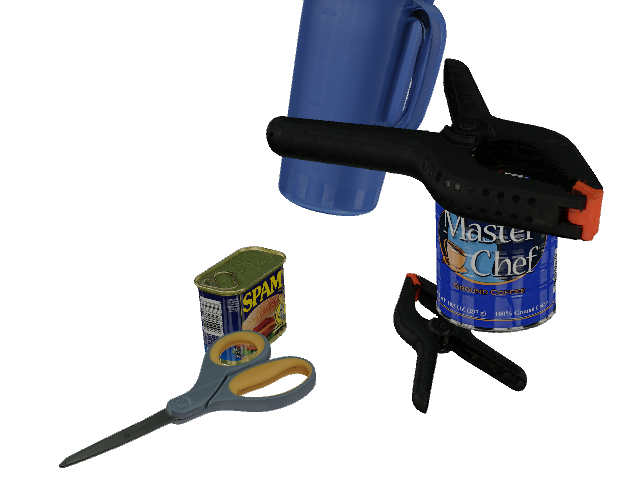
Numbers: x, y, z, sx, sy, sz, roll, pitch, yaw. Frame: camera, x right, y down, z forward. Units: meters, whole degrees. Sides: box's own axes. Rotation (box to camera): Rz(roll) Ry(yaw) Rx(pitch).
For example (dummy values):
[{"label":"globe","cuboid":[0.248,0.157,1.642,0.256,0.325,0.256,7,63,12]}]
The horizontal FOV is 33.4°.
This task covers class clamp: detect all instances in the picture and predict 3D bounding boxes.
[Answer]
[{"label":"clamp","cuboid":[0.134,0.100,1.087,0.120,0.171,0.039,1,-45,-16]},{"label":"clamp","cuboid":[0.077,-0.052,0.644,0.164,0.036,0.210,-19,36,-24]}]

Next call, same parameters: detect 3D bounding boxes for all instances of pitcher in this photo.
[{"label":"pitcher","cuboid":[0.036,-0.150,1.095,0.145,0.243,0.149,11,17,-2]}]

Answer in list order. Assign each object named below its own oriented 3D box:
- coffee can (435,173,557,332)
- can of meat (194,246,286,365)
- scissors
[{"label":"coffee can","cuboid":[0.146,-0.009,0.889,0.103,0.140,0.103,-3,23,1]},{"label":"can of meat","cuboid":[-0.076,0.065,1.063,0.058,0.084,0.101,12,27,29]},{"label":"scissors","cuboid":[-0.102,0.111,0.789,0.201,0.016,0.096,-11,34,-21]}]
